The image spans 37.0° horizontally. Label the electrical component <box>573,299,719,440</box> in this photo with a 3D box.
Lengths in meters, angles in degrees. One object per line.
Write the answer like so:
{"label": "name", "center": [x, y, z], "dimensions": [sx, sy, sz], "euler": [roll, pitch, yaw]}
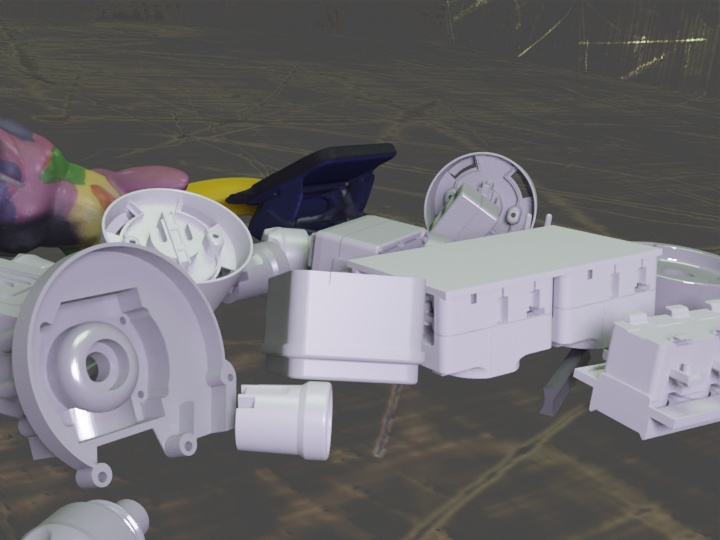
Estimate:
{"label": "electrical component", "center": [0.207, 0.059, 0.672], "dimensions": [0.121, 0.063, 0.079], "euler": [-5, 21, -35]}

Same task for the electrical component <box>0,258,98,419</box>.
{"label": "electrical component", "center": [-0.202, 0.034, 0.593], "dimensions": [0.113, 0.057, 0.078], "euler": [12, 17, 16]}

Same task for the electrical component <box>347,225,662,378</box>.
{"label": "electrical component", "center": [0.098, 0.019, 0.726], "dimensions": [0.186, 0.060, 0.105], "euler": [-10, 16, -32]}

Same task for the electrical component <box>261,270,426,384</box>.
{"label": "electrical component", "center": [-0.012, 0.034, 0.619], "dimensions": [0.078, 0.057, 0.113], "euler": [4, -4, -12]}

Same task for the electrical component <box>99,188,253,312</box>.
{"label": "electrical component", "center": [-0.126, -0.012, 0.718], "dimensions": [0.099, 0.064, 0.099], "euler": [14, 48, -16]}

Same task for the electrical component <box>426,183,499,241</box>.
{"label": "electrical component", "center": [0.098, -0.023, 0.909], "dimensions": [0.077, 0.065, 0.047], "euler": [37, 17, -3]}

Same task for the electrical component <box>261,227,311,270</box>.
{"label": "electrical component", "center": [-0.045, -0.010, 0.831], "dimensions": [0.062, 0.043, 0.043], "euler": [4, 17, -16]}

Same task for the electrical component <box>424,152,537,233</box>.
{"label": "electrical component", "center": [0.111, -0.056, 0.963], "dimensions": [0.099, 0.099, 0.064], "euler": [12, 11, 14]}

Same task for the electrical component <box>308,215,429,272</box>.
{"label": "electrical component", "center": [0.000, 0.000, 0.783], "dimensions": [0.061, 0.061, 0.096], "euler": [16, 19, 26]}

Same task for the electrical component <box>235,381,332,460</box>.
{"label": "electrical component", "center": [-0.039, 0.077, 0.554], "dimensions": [0.046, 0.040, 0.040], "euler": [2, 17, 2]}

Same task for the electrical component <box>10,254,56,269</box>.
{"label": "electrical component", "center": [-0.198, 0.016, 0.678], "dimensions": [0.062, 0.043, 0.043], "euler": [17, 19, 26]}

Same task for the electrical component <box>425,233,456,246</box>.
{"label": "electrical component", "center": [0.047, -0.010, 0.865], "dimensions": [0.055, 0.045, 0.045], "euler": [13, 18, 16]}

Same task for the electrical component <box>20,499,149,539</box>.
{"label": "electrical component", "center": [-0.103, 0.109, 0.412], "dimensions": [0.043, 0.043, 0.062], "euler": [12, 16, 14]}

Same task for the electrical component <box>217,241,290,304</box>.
{"label": "electrical component", "center": [-0.081, 0.003, 0.781], "dimensions": [0.040, 0.040, 0.046], "euler": [22, 27, 40]}

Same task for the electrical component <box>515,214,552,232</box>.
{"label": "electrical component", "center": [0.135, -0.009, 0.849], "dimensions": [0.138, 0.073, 0.052], "euler": [-1, 18, -25]}

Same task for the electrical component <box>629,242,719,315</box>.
{"label": "electrical component", "center": [0.235, 0.023, 0.809], "dimensions": [0.108, 0.060, 0.108], "euler": [7, 17, -2]}
